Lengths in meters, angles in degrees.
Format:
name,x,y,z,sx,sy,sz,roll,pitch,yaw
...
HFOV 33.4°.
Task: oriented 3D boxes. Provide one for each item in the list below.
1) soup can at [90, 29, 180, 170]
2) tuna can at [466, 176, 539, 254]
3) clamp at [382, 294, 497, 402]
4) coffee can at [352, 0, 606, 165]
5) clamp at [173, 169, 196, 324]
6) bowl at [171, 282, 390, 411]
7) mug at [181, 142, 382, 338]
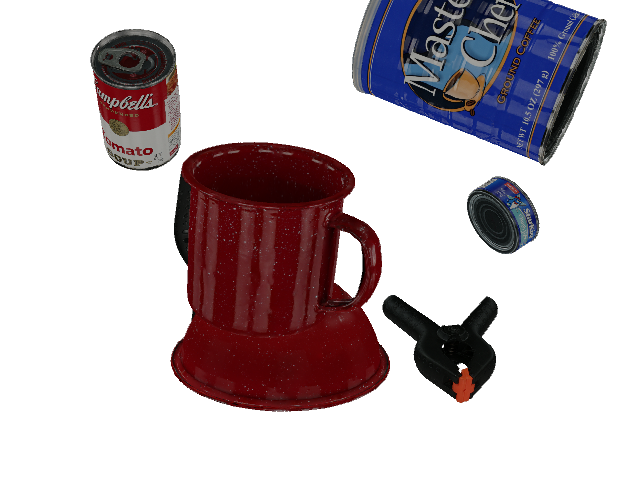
name,x,y,z,sx,sy,sz,roll,pitch,yaw
soup can,-0.152,-0.116,0.891,0.068,0.068,0.102,0,-37,-4
tuna can,0.207,-0.028,1.220,0.033,0.086,0.086,-31,13,-23
clamp,0.139,0.100,1.063,0.120,0.039,0.171,-8,30,-9
coffee can,0.106,-0.124,0.720,0.140,0.103,0.102,24,7,15
clamp,-0.090,0.025,1.043,0.036,0.210,0.164,-11,0,35
bowl,-0.028,0.063,0.776,0.162,0.055,0.162,2,19,-1
mug,-0.020,0.003,0.579,0.117,0.081,0.093,16,27,22
